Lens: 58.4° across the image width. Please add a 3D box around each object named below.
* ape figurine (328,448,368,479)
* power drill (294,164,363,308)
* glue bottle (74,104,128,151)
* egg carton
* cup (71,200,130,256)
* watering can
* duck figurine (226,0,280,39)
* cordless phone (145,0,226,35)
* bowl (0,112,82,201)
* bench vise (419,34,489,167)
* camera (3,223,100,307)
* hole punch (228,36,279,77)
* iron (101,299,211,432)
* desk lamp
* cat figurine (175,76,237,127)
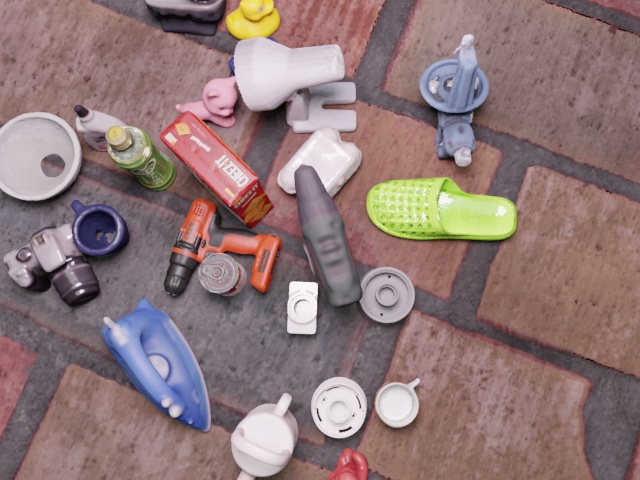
[{"bbox_3d":[0.049,0.399,0.959,0.078,0.092,0.076,-24,81,-2],"label":"ape figurine"},{"bbox_3d":[0.009,0.003,0.964,0.075,0.208,0.229,-20,81,-2],"label":"power drill"},{"bbox_3d":[-0.397,-0.204,1.022,0.078,0.173,0.037,-13,81,-1],"label":"glue bottle"},{"bbox_3d":[0.001,-0.132,1.056,0.107,0.069,0.150,38,84,7],"label":"egg carton"},{"bbox_3d":[-0.393,-0.020,1.033,0.092,0.095,0.117,-44,83,-5],"label":"cup"},{"bbox_3d":[-0.092,0.334,0.920,0.101,0.194,0.173,5,81,2],"label":"watering can"},{"bbox_3d":[-0.132,-0.435,1.098,0.104,0.086,0.077,-12,81,-1],"label":"duck figurine"},{"bbox_3d":[-0.257,-0.466,1.055,0.147,0.185,0.094,1,81,2],"label":"cordless phone"},{"bbox_3d":[-0.514,-0.147,1.065,0.167,0.075,0.167,0,81,1],"label":"bowl"},{"bbox_3d":[0.252,-0.244,0.993,0.121,0.220,0.207,-23,81,-2],"label":"bench vise"},{"bbox_3d":[-0.468,0.055,1.019,0.143,0.101,0.137,-31,82,-4],"label":"camera"},{"bbox_3d":[-0.114,-0.327,1.078,0.108,0.091,0.101,-32,82,-4],"label":"hole punch"},{"bbox_3d":[-0.274,0.225,0.968,0.119,0.141,0.258,-38,82,-5],"label":"iron"},{"bbox_3d":[-0.034,-0.274,1.006,0.203,0.213,0.118,-2,81,1],"label":"desk lamp"},{"bbox_3d":[-0.203,-0.253,1.055,0.128,0.118,0.067,-16,81,-1],"label":"cat figurine"}]
